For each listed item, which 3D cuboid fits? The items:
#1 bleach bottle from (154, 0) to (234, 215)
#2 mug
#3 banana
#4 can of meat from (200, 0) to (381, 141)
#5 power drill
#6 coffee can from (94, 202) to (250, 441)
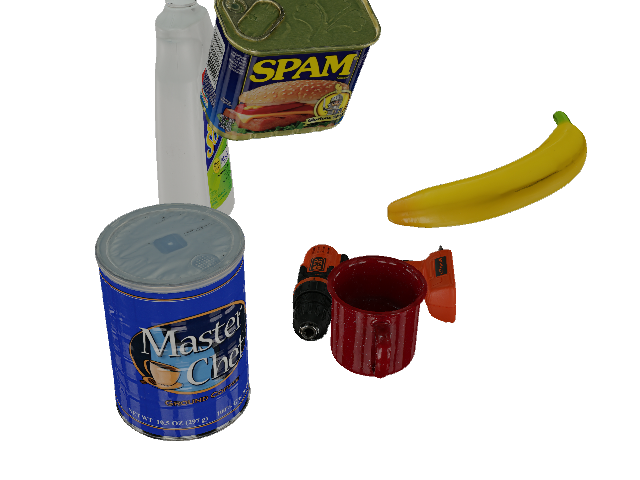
[{"bbox_3d":[-0.135,-0.135,1.089,0.068,0.251,0.102,5,29,15],"label":"bleach bottle"},{"bbox_3d":[0.052,0.080,0.992,0.093,0.081,0.117,-2,34,-6],"label":"mug"},{"bbox_3d":[0.147,-0.048,0.846,0.197,0.037,0.070,-27,27,-25],"label":"banana"},{"bbox_3d":[-0.023,-0.113,0.682,0.102,0.057,0.084,-8,-33,-22],"label":"can of meat"},{"bbox_3d":[0.062,0.059,1.239,0.187,0.057,0.184,1,28,5],"label":"power drill"},{"bbox_3d":[-0.104,0.058,0.771,0.103,0.140,0.103,0,34,0],"label":"coffee can"}]
